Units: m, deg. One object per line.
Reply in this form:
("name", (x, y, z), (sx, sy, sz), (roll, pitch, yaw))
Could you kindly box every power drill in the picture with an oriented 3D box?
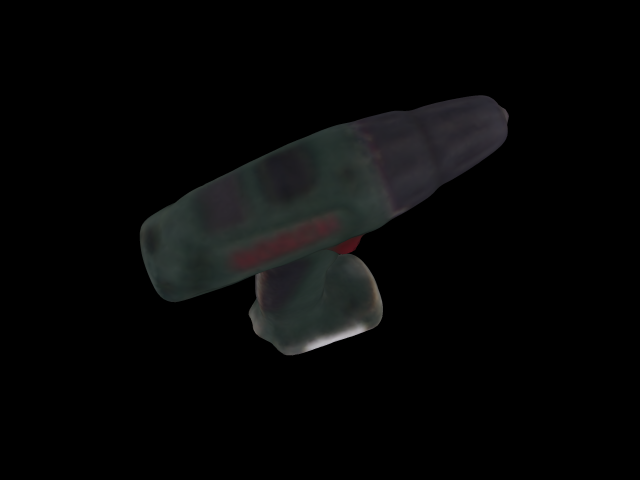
("power drill", (0.004, 0.001, 0.400), (0.230, 0.208, 0.075), (-18, 61, -10))
